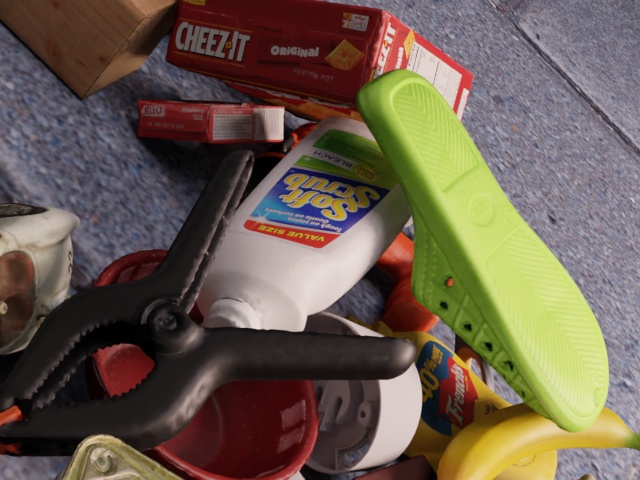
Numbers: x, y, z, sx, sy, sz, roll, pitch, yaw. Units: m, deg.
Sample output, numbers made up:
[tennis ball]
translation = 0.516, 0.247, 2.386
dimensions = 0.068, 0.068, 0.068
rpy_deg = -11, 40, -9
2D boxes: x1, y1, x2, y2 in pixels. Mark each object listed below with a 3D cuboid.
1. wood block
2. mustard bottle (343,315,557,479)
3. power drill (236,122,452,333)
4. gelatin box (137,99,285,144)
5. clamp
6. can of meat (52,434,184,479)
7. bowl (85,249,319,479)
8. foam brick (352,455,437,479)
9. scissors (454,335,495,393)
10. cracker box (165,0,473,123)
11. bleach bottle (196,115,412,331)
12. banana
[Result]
[wood block]
translation = -0.204, -0.217, 0.784
dimensions = 0.206, 0.090, 0.090
rpy_deg = 45, 31, -3
[mustard bottle]
translation = 0.086, 0.122, 0.778
dimensions = 0.191, 0.058, 0.096
rpy_deg = 41, 40, -7
[power drill]
translation = 0.019, -0.002, 0.836
dimensions = 0.187, 0.057, 0.184
rpy_deg = 45, 32, -3
[gelatin box]
translation = -0.082, -0.091, 0.804
dimensions = 0.089, 0.073, 0.030
rpy_deg = -9, 105, -53
[clamp]
translation = -0.066, 0.054, 0.545
dimensions = 0.209, 0.036, 0.165
rpy_deg = -36, 63, -24
[can of meat]
translation = -0.097, 0.152, 0.509
dimensions = 0.102, 0.084, 0.057
rpy_deg = 36, 34, -16
[bowl]
translation = -0.079, 0.085, 0.629
dimensions = 0.162, 0.055, 0.162
rpy_deg = 30, 36, -25
[foam brick]
translation = 0.041, 0.176, 0.673
dimensions = 0.078, 0.051, 0.053
rpy_deg = -5, 58, -51
[scissors]
translation = 0.112, 0.069, 0.892
dimensions = 0.016, 0.096, 0.202
rpy_deg = 5, 16, -20
[cracker box]
translation = 0.007, -0.131, 0.828
dimensions = 0.164, 0.072, 0.213
rpy_deg = 14, 3, 24
[bleach bottle]
translation = -0.005, 0.001, 0.687
dimensions = 0.102, 0.068, 0.250
rpy_deg = 25, 33, 8
[banana]
translation = 0.144, 0.137, 0.727
dimensions = 0.197, 0.037, 0.070
rpy_deg = -5, 14, -32
